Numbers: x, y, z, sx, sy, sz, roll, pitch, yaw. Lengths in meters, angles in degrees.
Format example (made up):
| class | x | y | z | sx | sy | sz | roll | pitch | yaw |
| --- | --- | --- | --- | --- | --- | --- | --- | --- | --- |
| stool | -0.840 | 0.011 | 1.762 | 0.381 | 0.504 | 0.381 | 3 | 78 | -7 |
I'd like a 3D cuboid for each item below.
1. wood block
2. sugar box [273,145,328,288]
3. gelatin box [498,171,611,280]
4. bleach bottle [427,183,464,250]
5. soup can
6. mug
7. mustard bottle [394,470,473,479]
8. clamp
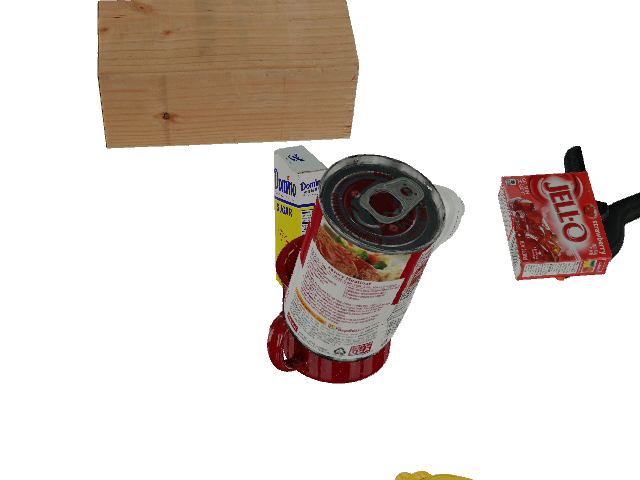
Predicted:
| class | x | y | z | sx | sy | sz | roll | pitch | yaw |
| --- | --- | --- | --- | --- | --- | --- | --- | --- | --- |
| wood block | -0.078 | -0.141 | 0.892 | 0.206 | 0.090 | 0.091 | -3 | -37 | -7 |
| sugar box | -0.025 | -0.017 | 1.290 | 0.048 | 0.176 | 0.093 | -11 | 25 | -18 |
| gelatin box | 0.188 | -0.013 | 0.864 | 0.073 | 0.089 | 0.030 | -3 | -35 | -2 |
| bleach bottle | 0.071 | 0.005 | 1.064 | 0.068 | 0.103 | 0.250 | 37 | 34 | 20 |
| soup can | 0.022 | 0.012 | 0.584 | 0.068 | 0.068 | 0.102 | 0 | -40 | -16 |
| mug | 0.005 | 0.056 | 0.777 | 0.093 | 0.081 | 0.117 | 26 | 41 | 30 |
| mustard bottle | 0.126 | 0.248 | 0.905 | 0.096 | 0.058 | 0.192 | -18 | 27 | -28 |
| clamp | 0.270 | -0.031 | 1.086 | 0.120 | 0.039 | 0.171 | 29 | 54 | 32 |
